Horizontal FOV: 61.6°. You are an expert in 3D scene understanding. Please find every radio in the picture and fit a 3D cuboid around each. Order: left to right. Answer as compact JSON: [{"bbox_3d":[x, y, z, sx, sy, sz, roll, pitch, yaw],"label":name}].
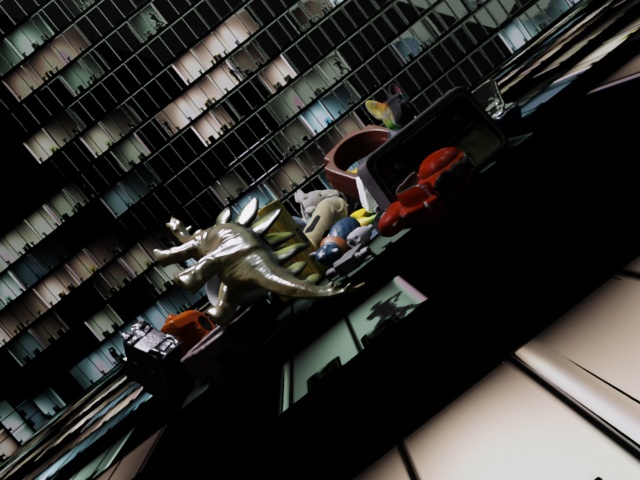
[{"bbox_3d":[0.181,-0.137,0.882,0.229,0.131,0.073,-39,4,-11],"label":"radio"}]

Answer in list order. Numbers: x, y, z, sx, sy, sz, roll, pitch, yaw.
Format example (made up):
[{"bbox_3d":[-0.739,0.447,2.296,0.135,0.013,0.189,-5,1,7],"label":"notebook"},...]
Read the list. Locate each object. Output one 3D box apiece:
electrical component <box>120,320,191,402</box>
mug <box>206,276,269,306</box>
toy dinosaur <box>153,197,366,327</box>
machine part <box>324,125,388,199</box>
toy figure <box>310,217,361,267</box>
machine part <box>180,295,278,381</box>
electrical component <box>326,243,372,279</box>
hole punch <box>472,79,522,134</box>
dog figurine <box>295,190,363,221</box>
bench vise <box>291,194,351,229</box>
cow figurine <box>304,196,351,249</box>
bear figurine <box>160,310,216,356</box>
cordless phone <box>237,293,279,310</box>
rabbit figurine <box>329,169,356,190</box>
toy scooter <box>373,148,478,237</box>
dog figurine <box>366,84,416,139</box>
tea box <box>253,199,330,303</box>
[{"bbox_3d":[-0.296,0.226,0.971,0.115,0.134,0.058,16,34,27],"label":"electrical component"},{"bbox_3d":[-0.152,0.076,1.010,0.107,0.110,0.081,6,-43,-44],"label":"mug"},{"bbox_3d":[-0.127,0.030,0.859,0.198,0.104,0.472,-45,42,-16],"label":"toy dinosaur"},{"bbox_3d":[0.129,-0.204,1.419,0.202,0.087,0.201,23,61,42],"label":"machine part"},{"bbox_3d":[0.036,0.008,1.020,0.064,0.058,0.154,-39,8,37],"label":"toy figure"},{"bbox_3d":[-0.153,0.169,0.923,0.179,0.056,0.179,-38,4,3],"label":"machine part"},{"bbox_3d":[0.053,0.032,0.893,0.094,0.021,0.063,-35,6,33],"label":"electrical component"},{"bbox_3d":[0.314,-0.215,1.001,0.142,0.092,0.116,-32,38,34],"label":"hole punch"},{"bbox_3d":[0.041,-0.094,1.442,0.191,0.121,0.172,-12,18,-8],"label":"dog figurine"},{"bbox_3d":[-0.052,-0.023,1.276,0.240,0.129,0.223,9,-44,-48],"label":"bench vise"},{"bbox_3d":[-0.002,-0.003,1.117,0.195,0.085,0.127,-59,-1,-8],"label":"cow figurine"},{"bbox_3d":[-0.301,0.228,1.072,0.196,0.120,0.132,-39,9,13],"label":"bear figurine"},{"bbox_3d":[-0.143,0.111,1.168,0.184,0.088,0.147,-46,16,-10],"label":"cordless phone"},{"bbox_3d":[0.111,-0.183,1.564,0.173,0.122,0.162,-14,-25,-6],"label":"rabbit figurine"},{"bbox_3d":[0.162,-0.071,0.768,0.184,0.075,0.135,-42,6,-11],"label":"toy scooter"},{"bbox_3d":[0.193,-0.246,1.250,0.108,0.219,0.191,-35,6,-5],"label":"dog figurine"},{"bbox_3d":[-0.073,0.020,1.014,0.098,0.169,0.068,-35,4,22],"label":"tea box"}]
